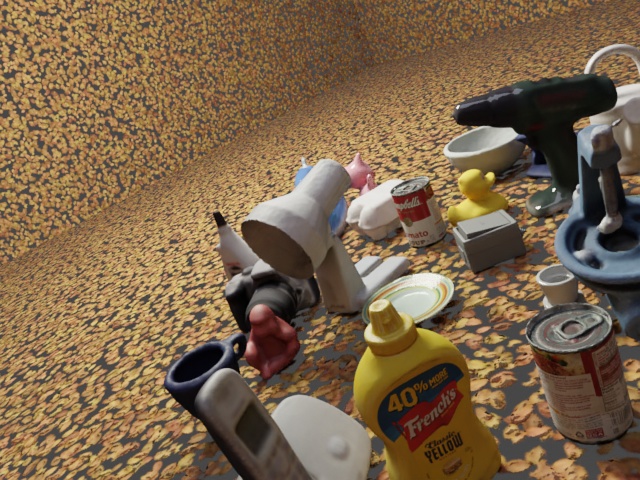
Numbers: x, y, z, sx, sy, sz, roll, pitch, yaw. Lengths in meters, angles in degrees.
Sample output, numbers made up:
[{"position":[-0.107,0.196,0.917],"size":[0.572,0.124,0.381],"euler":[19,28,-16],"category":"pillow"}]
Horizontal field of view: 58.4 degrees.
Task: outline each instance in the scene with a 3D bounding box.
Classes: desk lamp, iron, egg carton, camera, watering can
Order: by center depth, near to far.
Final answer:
[{"position":[0.008,0.003,0.842],"size":[0.117,0.214,0.204],"euler":[0,31,47],"category":"desk lamp"},{"position":[-0.087,0.090,0.891],"size":[0.143,0.101,0.137],"euler":[-17,21,18],"category":"camera"},{"position":[0.476,-0.207,0.893],"size":[0.101,0.194,0.172],"euler":[-24,20,-1],"category":"watering can"},{"position":[0.128,-0.060,1.082],"size":[0.150,0.069,0.107],"euler":[-31,21,-19],"category":"egg carton"},{"position":[-0.017,-0.077,1.175],"size":[0.118,0.142,0.258],"euler":[-20,20,10],"category":"iron"}]

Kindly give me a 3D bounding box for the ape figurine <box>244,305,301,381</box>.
[{"position":[-0.070,0.131,0.782],"size":[0.077,0.092,0.076],"euler":[-17,21,17],"category":"ape figurine"}]

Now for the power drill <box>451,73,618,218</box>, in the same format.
[{"position":[0.337,-0.147,0.870],"size":[0.229,0.209,0.075],"euler":[-20,21,9],"category":"power drill"}]

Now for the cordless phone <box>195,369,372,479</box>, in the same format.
[{"position":[-0.031,0.170,0.505],"size":[0.094,0.185,0.148],"euler":[-14,22,23],"category":"cordless phone"}]

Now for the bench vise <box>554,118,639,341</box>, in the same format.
[{"position":[0.289,-0.028,0.606],"size":[0.121,0.220,0.207],"euler":[-23,20,0],"category":"bench vise"}]

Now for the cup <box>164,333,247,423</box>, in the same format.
[{"position":[-0.123,0.180,0.711],"size":[0.091,0.095,0.118],"euler":[-2,29,45],"category":"cup"}]

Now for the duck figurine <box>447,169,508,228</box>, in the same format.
[{"position":[0.255,-0.073,0.953],"size":[0.104,0.086,0.077],"euler":[-26,20,-8],"category":"duck figurine"}]

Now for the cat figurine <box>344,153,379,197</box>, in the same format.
[{"position":[0.094,-0.123,1.207],"size":[0.067,0.118,0.127],"euler":[-25,20,-5],"category":"cat figurine"}]

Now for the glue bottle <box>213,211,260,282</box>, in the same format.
[{"position":[-0.149,0.025,1.014],"size":[0.078,0.173,0.037],"euler":[-9,25,33],"category":"glue bottle"}]

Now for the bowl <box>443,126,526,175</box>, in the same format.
[{"position":[0.334,-0.171,1.130],"size":[0.167,0.075,0.167],"euler":[-20,20,8],"category":"bowl"}]

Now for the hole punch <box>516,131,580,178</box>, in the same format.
[{"position":[0.415,-0.167,1.008],"size":[0.101,0.091,0.108],"euler":[-32,22,-22],"category":"hole punch"}]
